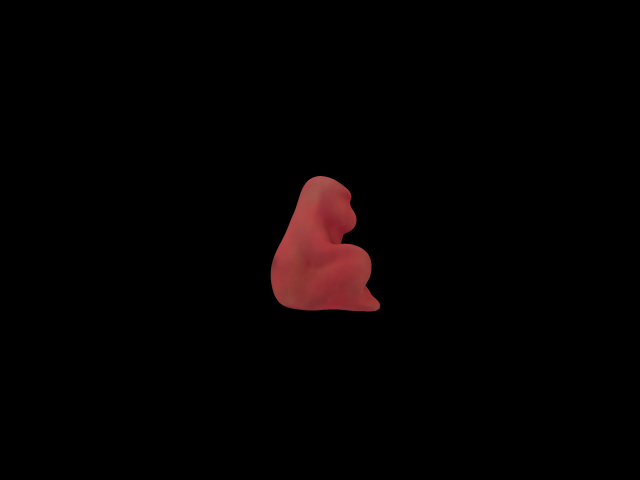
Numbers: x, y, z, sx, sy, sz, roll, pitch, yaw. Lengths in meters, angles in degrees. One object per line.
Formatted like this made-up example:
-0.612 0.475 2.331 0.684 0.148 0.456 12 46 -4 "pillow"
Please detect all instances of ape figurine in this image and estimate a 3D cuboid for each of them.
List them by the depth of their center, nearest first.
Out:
0.004 0.001 0.400 0.076 0.092 0.078 0 4 3 "ape figurine"
